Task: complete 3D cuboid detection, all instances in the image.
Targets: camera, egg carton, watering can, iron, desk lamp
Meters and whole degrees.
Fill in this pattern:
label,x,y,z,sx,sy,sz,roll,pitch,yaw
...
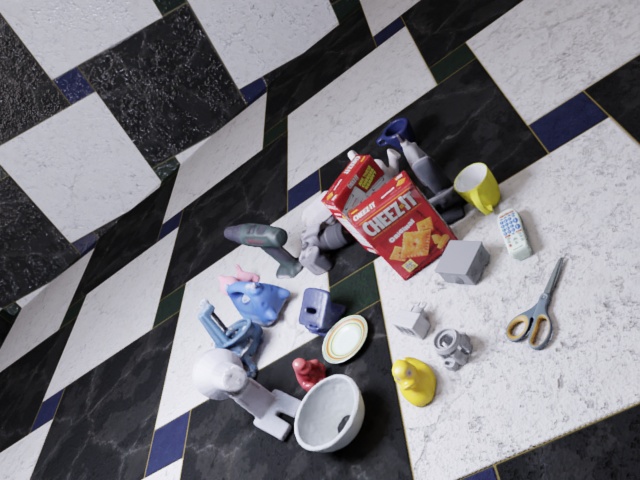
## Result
label,x,y,z,sx,sy,sz,roll,pitch,yaw
camera,0.015,0.006,1.624,0.136,0.101,0.143,-22,37,34
egg carton,0.014,-0.087,1.771,0.150,0.070,0.107,-44,30,2
watering can,0.149,-0.184,1.599,0.173,0.194,0.100,-47,30,-4
iron,-0.209,0.165,1.664,0.257,0.142,0.119,-4,49,49
desk lamp,-0.175,0.345,1.327,0.202,0.214,0.118,3,55,52

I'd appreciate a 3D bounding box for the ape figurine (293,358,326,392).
label,x,y,z,sx,sy,sz,roll,pitch,yaw
ape figurine,-0.028,0.306,1.316,0.075,0.092,0.078,-3,50,49

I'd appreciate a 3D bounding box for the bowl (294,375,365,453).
label,x,y,z,sx,sy,sz,roll,pitch,yaw
bowl,0.032,0.369,1.181,0.167,0.075,0.167,-31,33,23

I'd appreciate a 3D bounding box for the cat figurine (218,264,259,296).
label,x,y,z,sx,sy,sz,roll,pitch,yaw
cat figurine,-0.265,0.134,1.794,0.067,0.118,0.128,-19,39,38

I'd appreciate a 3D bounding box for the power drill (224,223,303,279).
label,x,y,z,sx,sy,sz,roll,pitch,yaw
power drill,-0.156,0.026,1.702,0.228,0.209,0.076,-8,47,47

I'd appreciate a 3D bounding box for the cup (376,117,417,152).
label,x,y,z,sx,sy,sz,roll,pitch,yaw
cup,0.239,-0.301,1.732,0.117,0.095,0.091,-30,33,24

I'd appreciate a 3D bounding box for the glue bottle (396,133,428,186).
label,x,y,z,sx,sy,sz,roll,pitch,yaw
glue bottle,0.255,-0.226,1.541,0.037,0.173,0.078,-22,37,34

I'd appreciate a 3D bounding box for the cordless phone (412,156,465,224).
label,x,y,z,sx,sy,sz,roll,pitch,yaw
cordless phone,0.257,-0.116,1.391,0.147,0.185,0.094,-33,32,20

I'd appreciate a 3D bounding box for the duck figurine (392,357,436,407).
label,x,y,z,sx,sy,sz,roll,pitch,yaw
duck figurine,0.174,0.265,1.123,0.077,0.086,0.104,-35,32,17

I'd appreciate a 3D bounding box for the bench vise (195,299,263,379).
label,x,y,z,sx,sy,sz,roll,pitch,yaw
bench vise,-0.241,0.263,1.504,0.121,0.220,0.207,-34,32,18

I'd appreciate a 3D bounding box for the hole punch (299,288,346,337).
label,x,y,z,sx,sy,sz,roll,pitch,yaw
hole punch,-0.005,0.182,1.442,0.108,0.091,0.101,2,54,52
